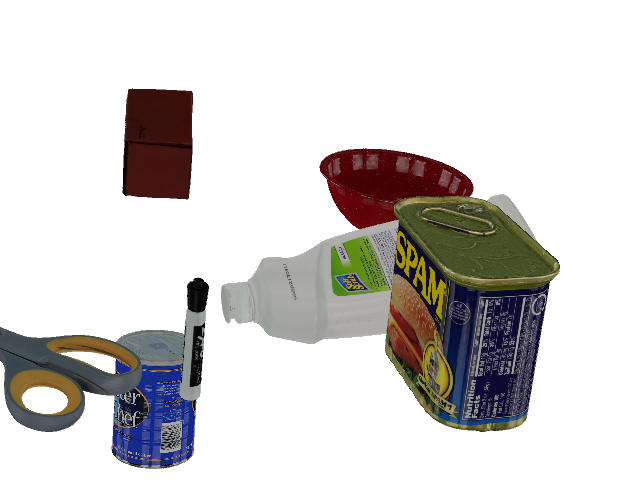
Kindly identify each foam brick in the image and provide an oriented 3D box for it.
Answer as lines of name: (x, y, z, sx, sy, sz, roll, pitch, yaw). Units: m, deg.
foam brick: (-0.127, -0.077, 0.832, 0.053, 0.051, 0.078, 3, 39, -8)

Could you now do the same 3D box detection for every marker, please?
marker: (-0.112, 0.087, 0.945, 0.020, 0.121, 0.020, 6, 27, -3)

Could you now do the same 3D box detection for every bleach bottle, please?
bleach bottle: (0.045, 0.027, 0.840, 0.250, 0.068, 0.102, -7, 45, -16)

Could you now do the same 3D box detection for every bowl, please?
bowl: (0.076, -0.044, 1.117, 0.162, 0.055, 0.162, 6, 23, -3)

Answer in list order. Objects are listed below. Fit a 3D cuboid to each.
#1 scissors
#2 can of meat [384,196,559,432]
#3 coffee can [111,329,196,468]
scissors: (-0.218, 0.079, 0.704, 0.202, 0.016, 0.096, 9, 32, 13)
can of meat: (0.070, 0.035, 0.532, 0.057, 0.084, 0.102, -3, 24, -15)
coffee can: (-0.202, 0.192, 1.307, 0.103, 0.140, 0.103, 5, 15, -2)
